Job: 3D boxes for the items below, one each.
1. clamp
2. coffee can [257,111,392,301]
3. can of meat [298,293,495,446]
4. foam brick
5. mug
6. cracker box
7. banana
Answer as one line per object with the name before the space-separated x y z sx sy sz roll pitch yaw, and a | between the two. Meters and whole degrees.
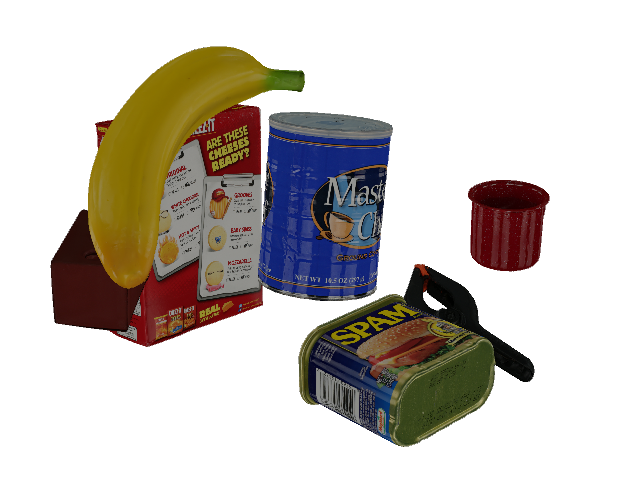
clamp | 0.142 0.091 1.088 0.120 0.171 0.039 0 -44 -15
coffee can | 0.003 -0.031 0.894 0.103 0.140 0.103 5 14 -1
can of meat | 0.051 0.083 0.690 0.101 0.057 0.084 -20 30 -39
foam brick | -0.153 0.020 0.749 0.053 0.051 0.078 5 29 1
mug | 0.225 -0.020 1.252 0.093 0.081 0.117 21 33 38
cracker box | -0.137 -0.021 1.063 0.072 0.214 0.163 13 20 39
banana | -0.076 -0.053 0.557 0.070 0.037 0.197 18 45 16
